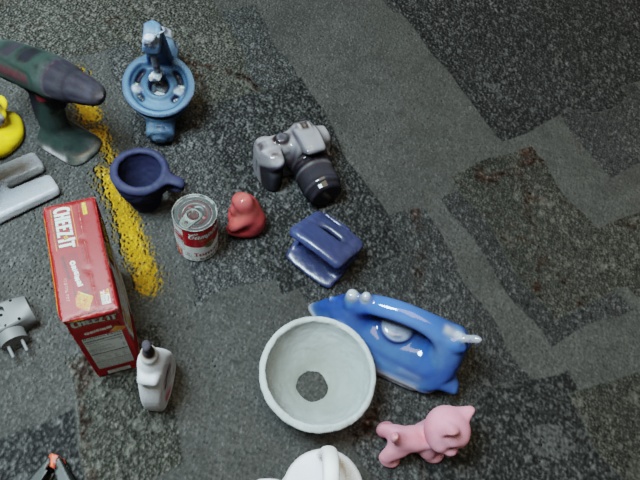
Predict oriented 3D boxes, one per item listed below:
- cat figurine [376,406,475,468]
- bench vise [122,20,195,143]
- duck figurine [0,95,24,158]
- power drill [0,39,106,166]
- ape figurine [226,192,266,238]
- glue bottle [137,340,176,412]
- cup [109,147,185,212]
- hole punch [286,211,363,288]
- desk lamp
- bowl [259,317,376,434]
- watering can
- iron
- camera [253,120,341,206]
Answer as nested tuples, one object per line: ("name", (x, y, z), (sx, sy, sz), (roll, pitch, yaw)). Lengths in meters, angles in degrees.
("cat figurine", (0.150, 0.267, 0.790), (0.128, 0.118, 0.067), (-4, 61, -11))
("bench vise", (-0.289, -0.307, 0.988), (0.122, 0.220, 0.207), (-15, 64, -17))
("duck figurine", (-0.549, -0.196, 0.959), (0.077, 0.086, 0.104), (13, 59, -2))
("power drill", (-0.423, -0.220, 0.922), (0.229, 0.208, 0.076), (29, 60, 8))
("ape figurine", (-0.125, -0.048, 0.940), (0.076, 0.092, 0.078), (32, 60, 10))
("glue bottle", (-0.219, 0.169, 0.753), (0.037, 0.173, 0.078), (6, 59, -5))
("cup", (-0.275, -0.086, 0.936), (0.118, 0.095, 0.092), (13, 59, -1))
("hole punch", (0.009, 0.003, 0.934), (0.108, 0.091, 0.101), (36, 61, 12))
("desk lamp", (-0.526, -0.115, 0.843), (0.204, 0.213, 0.117), (-33, 70, -24))
("bowl", (-0.007, 0.200, 0.827), (0.167, 0.075, 0.167), (4, 60, -7))
("watering can", (0.010, 0.307, 0.699), (0.173, 0.194, 0.101), (-12, 63, -15))
("iron", (0.107, 0.127, 0.850), (0.258, 0.141, 0.119), (23, 59, 4))
("camera", (-0.030, -0.130, 0.999), (0.143, 0.101, 0.136), (-19, 65, -19))
